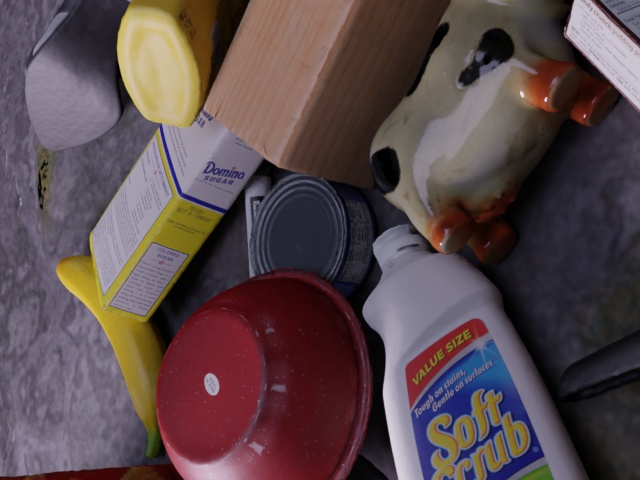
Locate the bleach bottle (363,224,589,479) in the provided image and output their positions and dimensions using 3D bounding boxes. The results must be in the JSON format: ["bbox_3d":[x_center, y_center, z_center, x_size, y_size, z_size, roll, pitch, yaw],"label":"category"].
[{"bbox_3d":[0.077,0.105,0.570,0.102,0.068,0.251,-25,62,7],"label":"bleach bottle"}]

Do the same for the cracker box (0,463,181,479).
[{"bbox_3d":[-0.214,0.225,0.730,0.164,0.213,0.072,-46,56,28],"label":"cracker box"}]

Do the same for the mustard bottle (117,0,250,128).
[{"bbox_3d":[-0.073,-0.171,0.724,0.058,0.096,0.191,12,50,13],"label":"mustard bottle"}]

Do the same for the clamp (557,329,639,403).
[{"bbox_3d":[0.218,0.041,0.476,0.165,0.036,0.210,46,114,37],"label":"clamp"}]

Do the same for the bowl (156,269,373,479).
[{"bbox_3d":[-0.047,0.090,0.635,0.162,0.055,0.162,-15,67,38],"label":"bowl"}]

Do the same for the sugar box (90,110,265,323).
[{"bbox_3d":[-0.104,-0.034,0.774,0.176,0.048,0.093,-50,37,23],"label":"sugar box"}]

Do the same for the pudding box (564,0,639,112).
[{"bbox_3d":[0.183,-0.089,0.494,0.113,0.090,0.039,56,163,35],"label":"pudding box"}]

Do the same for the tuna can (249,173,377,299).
[{"bbox_3d":[-0.005,0.001,0.693,0.086,0.033,0.086,-8,78,42],"label":"tuna can"}]

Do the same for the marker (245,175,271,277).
[{"bbox_3d":[-0.040,0.016,0.735,0.020,0.020,0.121,-14,74,41],"label":"marker"}]

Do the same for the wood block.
[{"bbox_3d":[0.023,-0.146,0.654,0.091,0.090,0.206,40,111,40],"label":"wood block"}]

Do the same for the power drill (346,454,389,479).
[{"bbox_3d":[-0.014,0.173,0.656,0.188,0.057,0.184,43,110,38],"label":"power drill"}]

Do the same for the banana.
[{"bbox_3d":[-0.157,0.070,0.823,0.070,0.037,0.198,-49,54,24],"label":"banana"}]
